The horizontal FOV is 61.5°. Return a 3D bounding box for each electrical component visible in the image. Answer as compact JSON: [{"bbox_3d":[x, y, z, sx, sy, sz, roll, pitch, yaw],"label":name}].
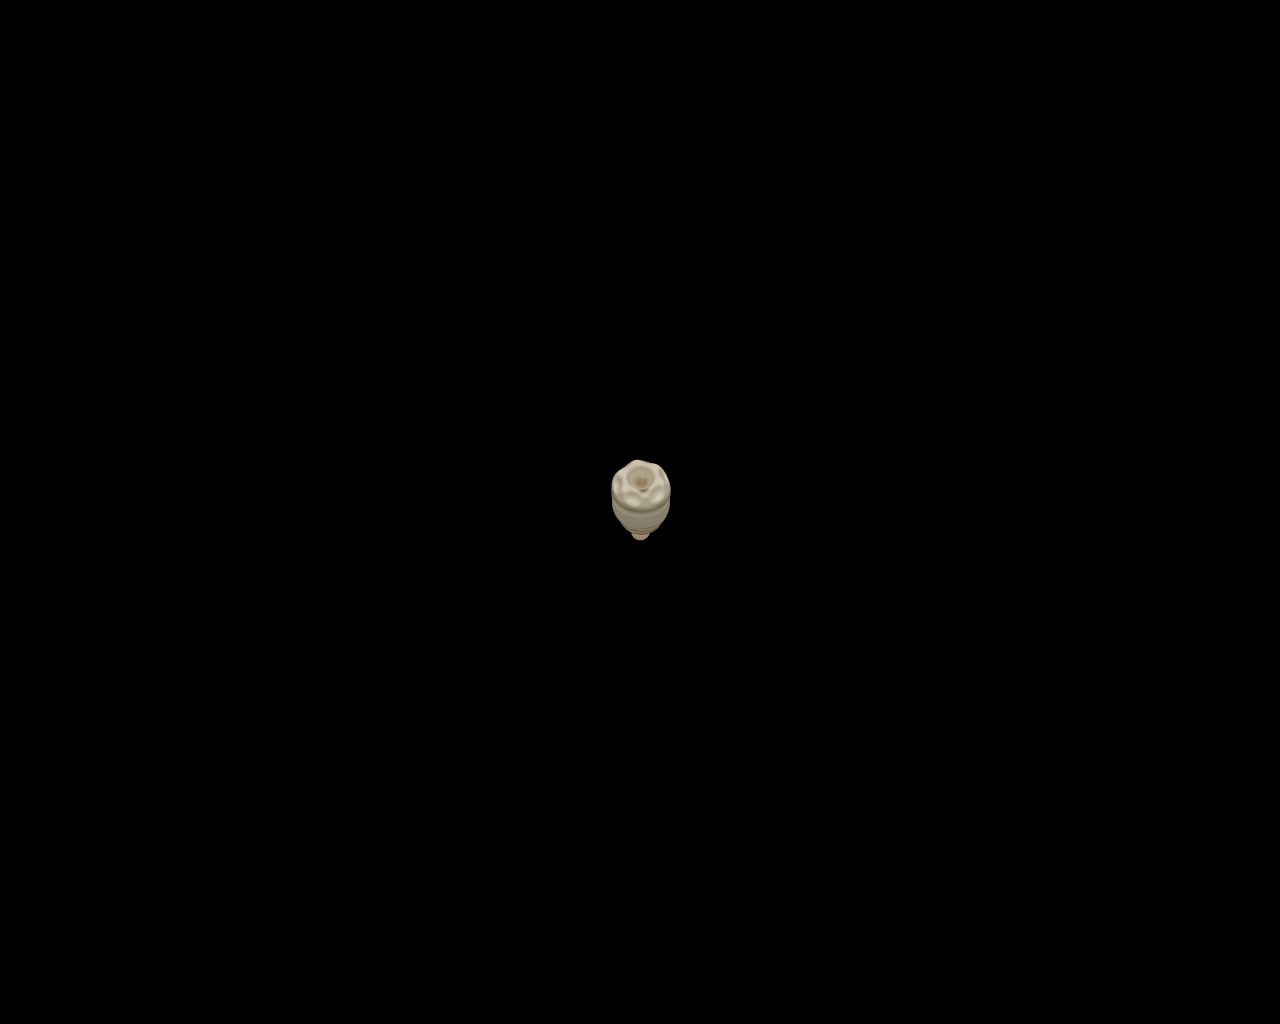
[{"bbox_3d":[0.001,-0.003,0.650,0.035,0.035,0.061,0,-37,0],"label":"electrical component"}]
